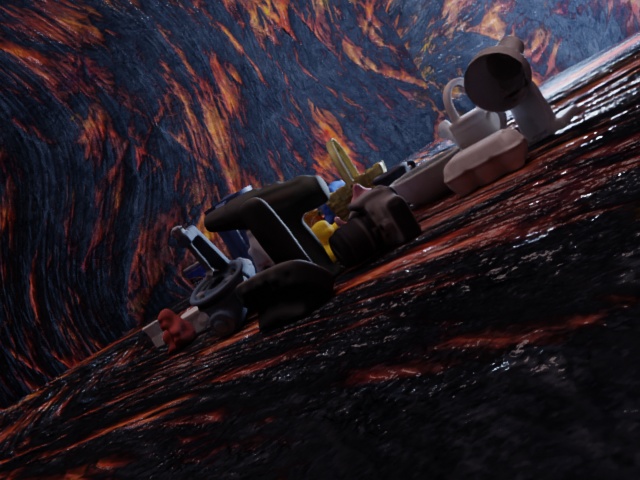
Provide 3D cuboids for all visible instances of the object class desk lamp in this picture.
[{"bbox_3d":[0.390,-0.293,1.123,0.117,0.213,0.204,-26,7,43],"label":"desk lamp"}]

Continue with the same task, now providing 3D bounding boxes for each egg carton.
[{"bbox_3d":[0.293,-0.139,1.014,0.150,0.069,0.107,-28,6,29],"label":"egg carton"}]

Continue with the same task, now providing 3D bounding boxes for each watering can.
[{"bbox_3d":[0.314,-0.243,1.196,0.172,0.194,0.101,-26,7,43],"label":"watering can"}]

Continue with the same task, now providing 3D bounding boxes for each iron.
[{"bbox_3d":[0.075,-0.127,1.778,0.118,0.141,0.259,-29,6,23],"label":"iron"}]

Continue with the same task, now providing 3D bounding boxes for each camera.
[{"bbox_3d":[0.075,-0.021,0.960,0.137,0.101,0.143,-32,5,-14],"label":"camera"}]

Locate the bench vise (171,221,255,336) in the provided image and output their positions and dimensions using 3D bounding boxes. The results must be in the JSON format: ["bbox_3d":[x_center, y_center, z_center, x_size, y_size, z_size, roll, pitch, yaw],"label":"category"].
[{"bbox_3d":[-0.203,0.062,1.104,0.121,0.220,0.207,-31,5,2],"label":"bench vise"}]

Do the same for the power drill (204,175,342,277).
[{"bbox_3d":[-0.066,-0.003,1.001,0.229,0.208,0.076,-30,5,15],"label":"power drill"}]

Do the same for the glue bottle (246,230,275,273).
[{"bbox_3d":[-0.103,0.030,1.099,0.078,0.173,0.037,-27,7,38],"label":"glue bottle"}]

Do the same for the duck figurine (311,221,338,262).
[{"bbox_3d":[0.011,0.004,1.179,0.105,0.086,0.077,-34,6,-26],"label":"duck figurine"}]

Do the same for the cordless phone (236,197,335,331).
[{"bbox_3d":[-0.079,0.032,0.865,0.147,0.185,0.094,-27,7,37],"label":"cordless phone"}]

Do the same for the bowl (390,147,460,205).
[{"bbox_3d":[0.229,-0.121,1.181,0.167,0.075,0.167,-31,5,3],"label":"bowl"}]

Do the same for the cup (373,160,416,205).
[{"bbox_3d":[0.195,-0.130,1.360,0.118,0.095,0.091,-33,5,-19],"label":"cup"}]

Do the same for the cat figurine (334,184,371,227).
[{"bbox_3d":[0.080,-0.046,1.081,0.128,0.118,0.067,-34,6,-29],"label":"cat figurine"}]

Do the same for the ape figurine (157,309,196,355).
[{"bbox_3d":[-0.320,0.193,1.247,0.076,0.092,0.077,-33,5,-17],"label":"ape figurine"}]
